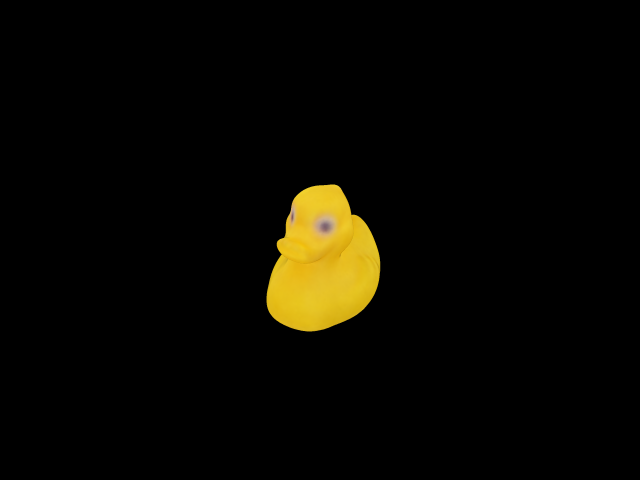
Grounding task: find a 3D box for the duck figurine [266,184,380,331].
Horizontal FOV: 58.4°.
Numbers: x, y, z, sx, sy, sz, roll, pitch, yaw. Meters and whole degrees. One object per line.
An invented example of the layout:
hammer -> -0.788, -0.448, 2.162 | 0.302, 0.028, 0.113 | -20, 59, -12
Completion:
duck figurine -> 0.004, 0.001, 0.400 | 0.077, 0.086, 0.105 | 18, 36, 27
